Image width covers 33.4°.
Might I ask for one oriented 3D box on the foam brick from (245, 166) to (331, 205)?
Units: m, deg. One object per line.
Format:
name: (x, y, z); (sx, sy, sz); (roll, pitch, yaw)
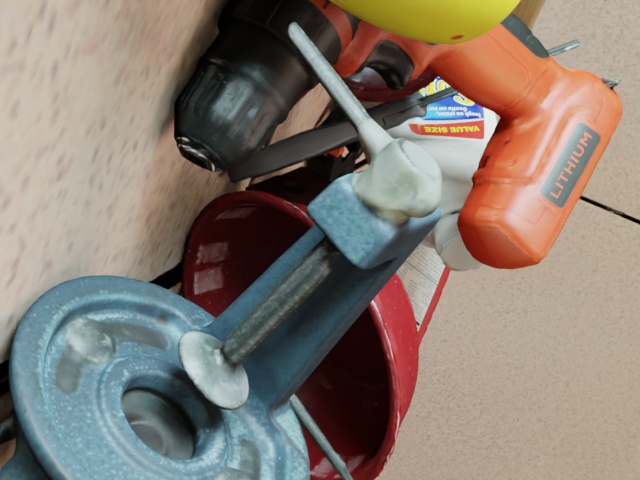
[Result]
foam brick: (-0.004, 0.001, 0.617); (0.052, 0.078, 0.051); (-24, 137, -41)

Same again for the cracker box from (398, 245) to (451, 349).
cracker box: (-0.002, 0.062, 0.745); (0.164, 0.072, 0.213); (-5, -124, 55)

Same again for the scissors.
scissors: (0.032, -0.065, 0.570); (0.202, 0.016, 0.096); (-18, -175, 36)

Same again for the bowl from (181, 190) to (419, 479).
bowl: (-0.002, 0.045, 0.547); (0.055, 0.162, 0.162); (-23, 146, -38)

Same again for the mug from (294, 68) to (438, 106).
mug: (0.023, -0.115, 0.575); (0.117, 0.093, 0.081); (-45, -176, 11)

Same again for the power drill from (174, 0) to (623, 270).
power drill: (0.043, -0.068, 0.479); (0.057, 0.187, 0.184); (8, -118, 58)

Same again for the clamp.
clamp: (0.021, -0.082, 0.933); (0.171, 0.039, 0.120); (-37, 150, -65)

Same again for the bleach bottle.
bleach bottle: (0.072, -0.069, 0.671); (0.251, 0.102, 0.068); (-100, -151, -51)

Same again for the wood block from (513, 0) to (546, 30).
wood block: (0.123, -0.211, 0.694); (0.206, 0.091, 0.090); (81, 34, -81)
